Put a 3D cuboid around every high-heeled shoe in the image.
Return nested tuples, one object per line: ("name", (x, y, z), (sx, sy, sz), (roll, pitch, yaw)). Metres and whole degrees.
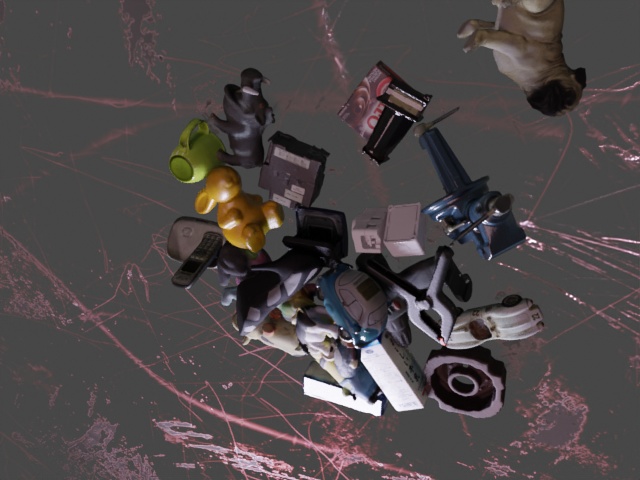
("high-heeled shoe", (-0.085, 0.109, 1.077), (0.145, 0.086, 0.248), (-1, 139, -21))

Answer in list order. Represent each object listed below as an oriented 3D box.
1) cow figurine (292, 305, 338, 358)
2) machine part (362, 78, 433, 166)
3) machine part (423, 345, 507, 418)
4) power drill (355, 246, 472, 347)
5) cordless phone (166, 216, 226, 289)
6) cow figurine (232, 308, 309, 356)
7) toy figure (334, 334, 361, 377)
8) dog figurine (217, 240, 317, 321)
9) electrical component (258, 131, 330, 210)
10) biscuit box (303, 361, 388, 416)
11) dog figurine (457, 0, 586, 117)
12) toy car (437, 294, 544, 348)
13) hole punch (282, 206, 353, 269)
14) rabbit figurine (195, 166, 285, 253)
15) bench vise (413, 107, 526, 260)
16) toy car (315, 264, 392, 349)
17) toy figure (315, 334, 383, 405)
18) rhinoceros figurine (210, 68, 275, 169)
("cow figurine", (-0.018, 0.193, 1.112), (0.098, 0.068, 0.167), (14, 141, -4))
("machine part", (0.116, -0.185, 0.860), (0.084, 0.039, 0.138), (22, 126, -5))
("machine part", (0.304, 0.290, 1.126), (0.180, 0.056, 0.179), (13, 125, 19))
("power drill", (0.187, 0.102, 1.048), (0.207, 0.086, 0.231), (-20, 110, 42))
("cordless phone", (-0.283, 0.036, 1.150), (0.147, 0.184, 0.088), (12, 130, 18))
("cow figurine", (-0.109, 0.209, 1.242), (0.195, 0.085, 0.127), (21, 148, -2))
("toy figure", (0.061, 0.209, 1.086), (0.064, 0.058, 0.154), (27, 128, 35))
("dog figurine", (-0.097, 0.086, 1.149), (0.219, 0.108, 0.191), (9, 122, 15))
("electrical component", (-0.052, -0.123, 1.015), (0.115, 0.058, 0.134), (26, 129, 9))
("biscuit box", (0.063, 0.353, 1.277), (0.203, 0.059, 0.062), (13, 125, 18))
("dog figurine", (0.309, -0.277, 0.729), (0.190, 0.121, 0.172), (28, 134, -12))
("toy car", (0.322, 0.159, 1.028), (0.202, 0.056, 0.073), (-19, 112, 34))
("hole punch", (-0.002, -0.003, 1.066), (0.142, 0.092, 0.115), (7, 153, 18))
("rabbit figurine", (-0.170, -0.080, 1.064), (0.163, 0.122, 0.173), (20, 149, 39))
("bench vise", (0.216, -0.083, 0.845), (0.129, 0.223, 0.240), (-28, 85, 6))
("toy car", (0.072, 0.110, 0.998), (0.161, 0.109, 0.103), (56, 143, 5))
("toy figure", (0.061, 0.292, 1.209), (0.180, 0.082, 0.089), (46, 126, 5))
("rhinoceros figurine", (-0.137, -0.217, 0.982), (0.112, 0.073, 0.190), (17, 127, 16))
